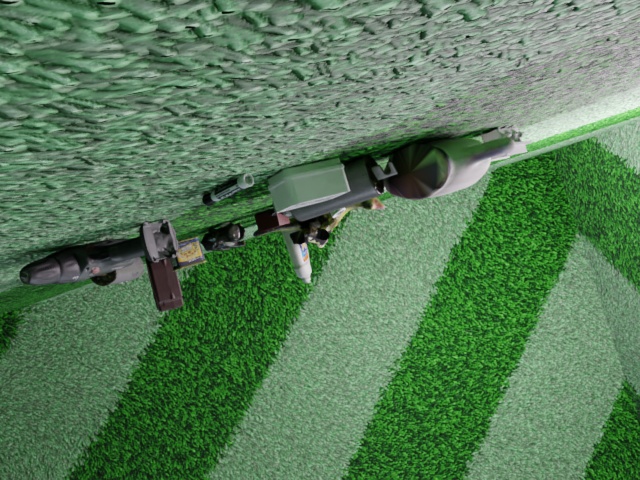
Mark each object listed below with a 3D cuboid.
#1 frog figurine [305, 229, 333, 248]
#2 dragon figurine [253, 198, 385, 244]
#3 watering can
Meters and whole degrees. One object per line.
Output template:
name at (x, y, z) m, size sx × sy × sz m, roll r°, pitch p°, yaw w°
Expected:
frog figurine at (-0.032, -0.062, 1.786) m, size 0.123 × 0.162 × 0.134 m, roll -13°, pitch 131°, yaw -21°
dragon figurine at (0.005, -0.082, 1.632) m, size 0.408 × 0.121 × 0.246 m, roll -7°, pitch -167°, yaw 31°
watering can at (0.213, -0.133, 1.031) m, size 0.226 × 0.104 × 0.344 m, roll -15°, pitch 179°, yaw -38°
